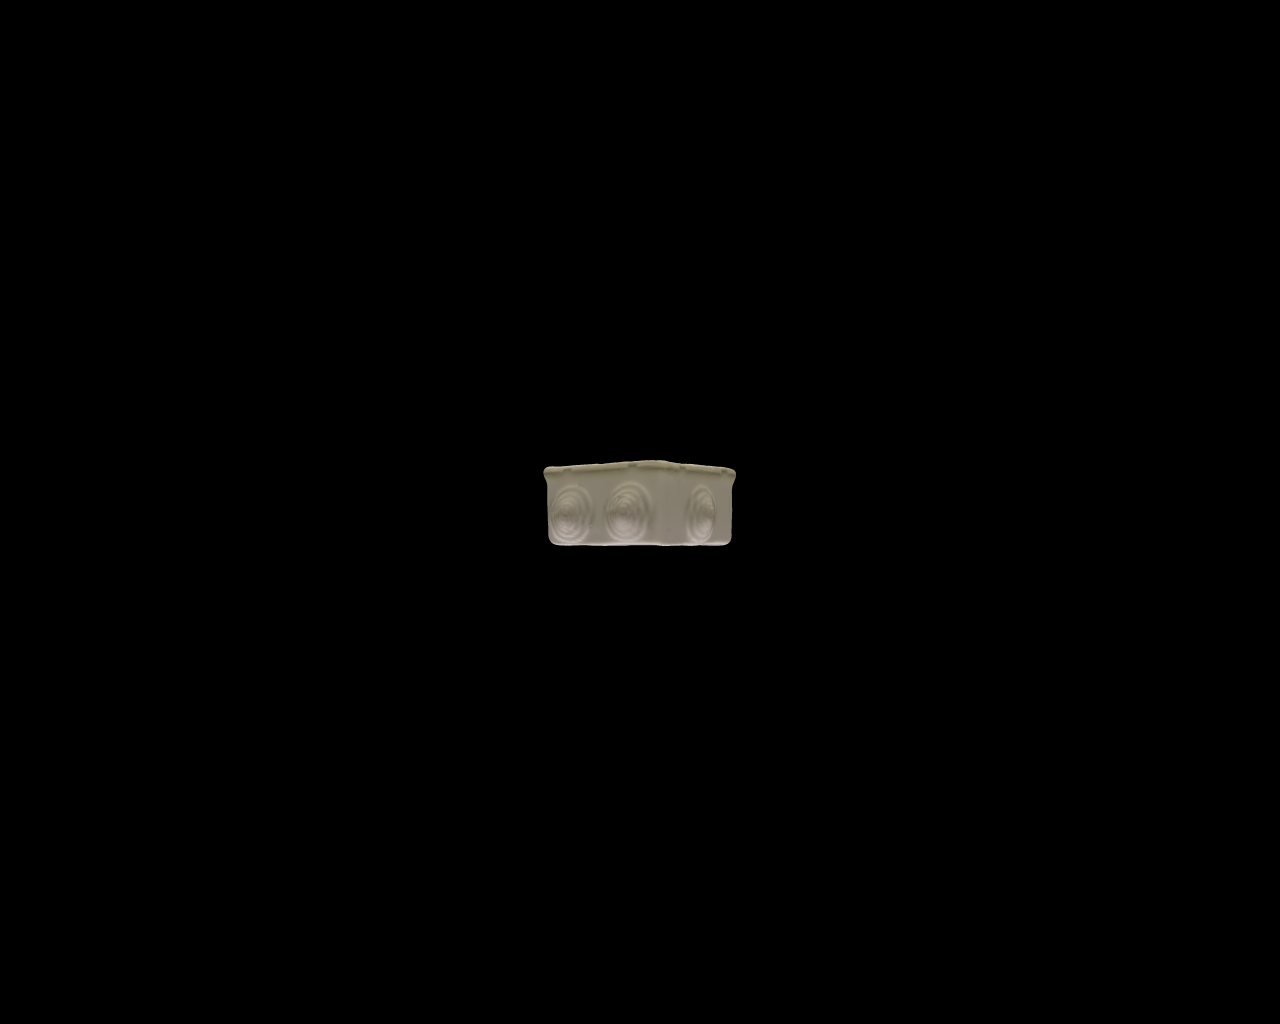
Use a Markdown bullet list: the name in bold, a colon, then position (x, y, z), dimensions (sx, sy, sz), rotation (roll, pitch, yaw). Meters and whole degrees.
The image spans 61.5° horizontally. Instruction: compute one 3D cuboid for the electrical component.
- **electrical component**: position (0.001, -0.003, 0.650), dimensions (0.100, 0.048, 0.100), rotation (-1, -2, 34)
